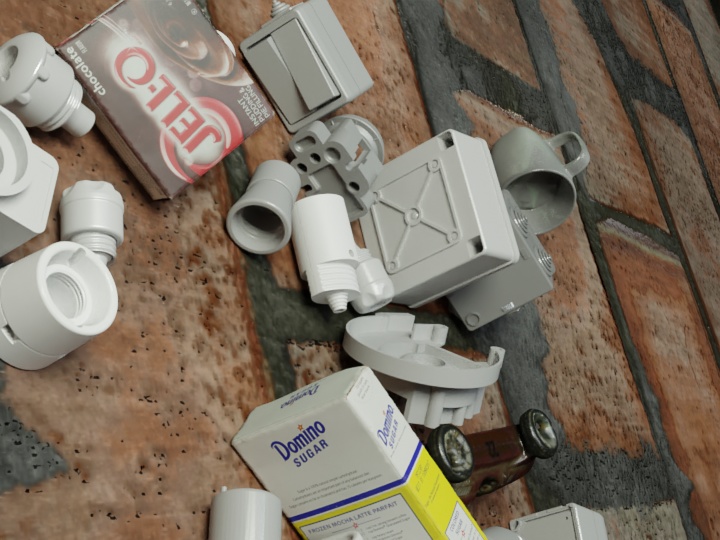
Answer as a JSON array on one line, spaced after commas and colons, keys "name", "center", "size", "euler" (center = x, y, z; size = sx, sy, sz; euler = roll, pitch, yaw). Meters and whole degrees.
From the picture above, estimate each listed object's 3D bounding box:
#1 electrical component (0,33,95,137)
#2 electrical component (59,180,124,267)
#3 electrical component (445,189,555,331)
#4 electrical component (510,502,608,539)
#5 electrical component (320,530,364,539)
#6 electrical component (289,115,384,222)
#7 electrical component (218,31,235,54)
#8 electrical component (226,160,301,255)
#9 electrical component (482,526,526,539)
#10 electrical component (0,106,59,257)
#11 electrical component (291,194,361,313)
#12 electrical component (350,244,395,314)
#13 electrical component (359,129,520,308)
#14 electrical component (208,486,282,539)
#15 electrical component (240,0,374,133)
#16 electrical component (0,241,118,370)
[{"name": "electrical component", "center": [-0.175, -0.098, 0.599], "size": [0.062, 0.048, 0.048], "euler": [41, 38, -46]}, {"name": "electrical component", "center": [-0.148, -0.017, 0.592], "size": [0.035, 0.035, 0.061], "euler": [23, 53, -49]}, {"name": "electrical component", "center": [0.109, -0.006, 0.921], "size": [0.099, 0.100, 0.048], "euler": [56, 19, -15]}, {"name": "electrical component", "center": [0.168, 0.245, 0.865], "size": [0.061, 0.062, 0.096], "euler": [29, 46, -45]}, {"name": "electrical component", "center": [-0.020, 0.203, 0.612], "size": [0.059, 0.054, 0.095], "euler": [59, 31, -9]}, {"name": "electrical component", "center": [-0.014, -0.084, 0.825], "size": [0.078, 0.058, 0.057], "euler": [54, 35, -18]}, {"name": "electrical component", "center": [-0.109, -0.138, 0.730], "size": [0.077, 0.044, 0.079], "euler": [50, 33, -23]}, {"name": "electrical component", "center": [-0.063, -0.046, 0.739], "size": [0.044, 0.044, 0.065], "euler": [50, 29, -24]}, {"name": "electrical component", "center": [0.104, 0.213, 0.811], "size": [0.078, 0.040, 0.040], "euler": [2, 67, -57]}, {"name": "electrical component", "center": [-0.196, -0.050, 0.519], "size": [0.089, 0.056, 0.050], "euler": [37, 41, -39]}, {"name": "electrical component", "center": [-0.023, -0.009, 0.769], "size": [0.043, 0.043, 0.081], "euler": [12, 59, -54]}, {"name": "electrical component", "center": [0.000, 0.000, 0.809], "size": [0.035, 0.035, 0.061], "euler": [-2, 62, -58]}, {"name": "electrical component", "center": [0.058, -0.039, 0.855], "size": [0.056, 0.109, 0.108], "euler": [11, 60, -51]}, {"name": "electrical component", "center": [-0.064, 0.157, 0.591], "size": [0.040, 0.040, 0.078], "euler": [35, 41, -40]}, {"name": "electrical component", "center": [-0.046, -0.163, 0.827], "size": [0.096, 0.062, 0.061], "euler": [59, 31, -10]}, {"name": "electrical component", "center": [-0.156, 0.017, 0.542], "size": [0.055, 0.047, 0.055], "euler": [36, 41, -39]}]
